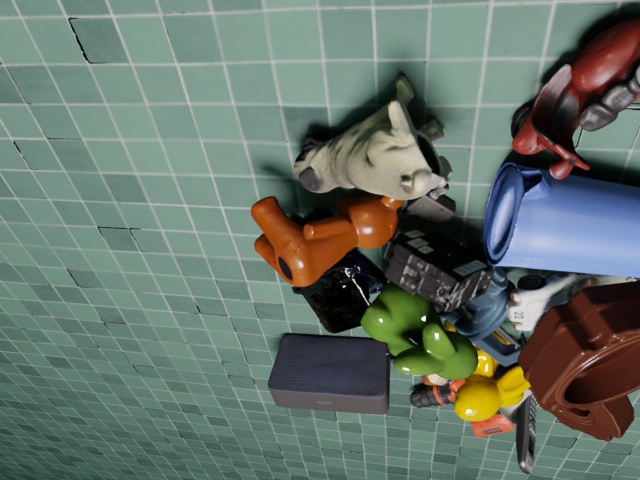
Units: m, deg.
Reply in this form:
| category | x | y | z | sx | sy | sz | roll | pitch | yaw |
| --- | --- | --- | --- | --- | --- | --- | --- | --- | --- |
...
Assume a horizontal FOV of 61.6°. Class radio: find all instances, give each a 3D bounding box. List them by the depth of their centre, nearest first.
| category | x | y | z | sx | sy | sz | roll | pitch | yaw |
| --- | --- | --- | --- | --- | --- | --- | --- | --- | --- |
| radio | 0.023 | 0.262 | 1.061 | 0.230 | 0.131 | 0.073 | 1 | 138 | 12 |

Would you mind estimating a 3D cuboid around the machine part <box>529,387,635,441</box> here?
| category | x | y | z | sx | sy | sz | roll | pitch | yaw |
| --- | --- | --- | --- | --- | --- | --- | --- | --- | --- |
| machine part | 0.443 | 0.271 | 0.929 | 0.179 | 0.056 | 0.179 | 37 | 158 | 18 |

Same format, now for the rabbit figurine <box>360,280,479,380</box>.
| category | x | y | z | sx | sy | sz | roll | pitch | yaw |
| --- | --- | --- | --- | --- | --- | --- | --- | --- | --- |
| rabbit figurine | 0.152 | 0.129 | 0.756 | 0.170 | 0.159 | 0.121 | 37 | 100 | 12 |

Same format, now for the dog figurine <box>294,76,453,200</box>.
| category | x | y | z | sx | sy | sz | roll | pitch | yaw |
| --- | --- | --- | --- | --- | --- | --- | --- | --- | --- |
| dog figurine | 0.048 | -0.084 | 0.654 | 0.191 | 0.172 | 0.121 | -28 | 114 | 28 |

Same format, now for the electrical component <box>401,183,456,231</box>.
| category | x | y | z | sx | sy | sz | roll | pitch | yaw |
| --- | --- | --- | --- | --- | --- | --- | --- | --- | --- |
| electrical component | 0.161 | -0.047 | 0.768 | 0.063 | 0.021 | 0.094 | 28 | 140 | -17 |

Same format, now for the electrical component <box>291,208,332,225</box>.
| category | x | y | z | sx | sy | sz | roll | pitch | yaw |
| --- | --- | --- | --- | --- | --- | --- | --- | --- | --- |
| electrical component | -0.002 | -0.004 | 0.841 | 0.102 | 0.045 | 0.078 | 32 | 136 | -20 |

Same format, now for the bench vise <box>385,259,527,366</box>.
| category | x | y | z | sx | sy | sz | roll | pitch | yaw |
| --- | --- | --- | --- | --- | --- | --- | --- | --- | --- |
| bench vise | 0.243 | 0.133 | 0.868 | 0.240 | 0.129 | 0.223 | 39 | 124 | -10 |

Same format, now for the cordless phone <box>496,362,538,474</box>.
| category | x | y | z | sx | sy | sz | roll | pitch | yaw |
| --- | --- | --- | --- | --- | --- | --- | --- | --- | --- |
| cordless phone | 0.368 | 0.327 | 1.007 | 0.089 | 0.184 | 0.146 | -12 | 133 | 32 |

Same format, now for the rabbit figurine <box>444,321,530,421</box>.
| category | x | y | z | sx | sy | sz | roll | pitch | yaw |
| --- | --- | --- | --- | --- | --- | --- | --- | --- | --- |
| rabbit figurine | 0.283 | 0.242 | 0.945 | 0.162 | 0.173 | 0.121 | 13 | 135 | 7 |

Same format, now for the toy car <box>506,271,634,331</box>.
| category | x | y | z | sx | sy | sz | roll | pitch | yaw |
| --- | --- | --- | --- | --- | --- | --- | --- | --- | --- |
| toy car | 0.363 | 0.073 | 0.776 | 0.202 | 0.056 | 0.073 | -19 | 119 | -8 |

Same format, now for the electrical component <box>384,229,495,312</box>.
| category | x | y | z | sx | sy | sz | roll | pitch | yaw |
| --- | --- | --- | --- | --- | --- | --- | --- | --- | --- |
| electrical component | 0.159 | 0.036 | 0.752 | 0.134 | 0.115 | 0.058 | 35 | 119 | 35 |

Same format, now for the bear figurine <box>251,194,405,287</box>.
| category | x | y | z | sx | sy | sz | roll | pitch | yaw |
| --- | --- | --- | --- | --- | --- | --- | --- | --- | --- |
| bear figurine | 0.017 | -0.022 | 0.764 | 0.132 | 0.196 | 0.120 | 46 | 157 | 26 |

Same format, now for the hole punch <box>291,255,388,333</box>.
| category | x | y | z | sx | sy | sz | roll | pitch | yaw |
| --- | --- | --- | --- | --- | --- | --- | --- | --- | --- |
| hole punch | 0.042 | 0.079 | 0.903 | 0.142 | 0.092 | 0.115 | -21 | 110 | 38 |

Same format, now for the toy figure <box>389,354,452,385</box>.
| category | x | y | z | sx | sy | sz | roll | pitch | yaw |
| --- | --- | --- | --- | --- | --- | --- | --- | --- | --- |
| toy figure | 0.207 | 0.249 | 1.056 | 0.154 | 0.058 | 0.064 | 29 | 137 | -18 |

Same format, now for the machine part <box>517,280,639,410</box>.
| category | x | y | z | sx | sy | sz | roll | pitch | yaw |
| --- | --- | --- | --- | --- | --- | --- | --- | --- | --- |
| machine part | 0.404 | 0.153 | 0.758 | 0.201 | 0.087 | 0.200 | -4 | 136 | -13 |

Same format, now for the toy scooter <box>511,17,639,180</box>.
| category | x | y | z | sx | sy | sz | roll | pitch | yaw |
| --- | --- | --- | --- | --- | --- | --- | --- | --- | --- |
| toy scooter | 0.276 | -0.136 | 0.560 | 0.075 | 0.135 | 0.184 | 28 | 135 | -14 |
